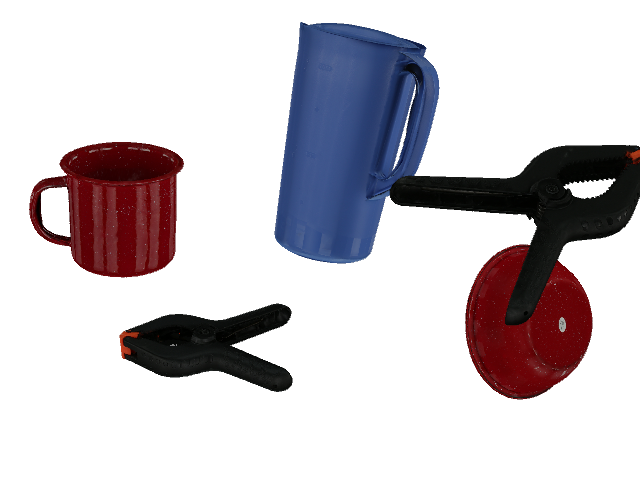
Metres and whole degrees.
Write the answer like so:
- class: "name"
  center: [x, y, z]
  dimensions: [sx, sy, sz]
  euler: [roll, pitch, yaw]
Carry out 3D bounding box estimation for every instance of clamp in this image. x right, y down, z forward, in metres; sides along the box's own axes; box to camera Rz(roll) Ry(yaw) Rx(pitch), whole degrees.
- class: "clamp"
  center: [-0.105, 0.096, 1.039]
  dimensions: [0.171, 0.039, 0.120]
  euler: [7, 27, 4]
- class: "clamp"
  center: [0.181, -0.019, 0.838]
  dimensions: [0.209, 0.036, 0.165]
  euler: [-18, 50, -16]

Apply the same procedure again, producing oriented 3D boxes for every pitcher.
- class: "pitcher"
  center: [0.031, -0.101, 1.121]
  dimensions: [0.145, 0.243, 0.149]
  euler: [10, 16, -4]

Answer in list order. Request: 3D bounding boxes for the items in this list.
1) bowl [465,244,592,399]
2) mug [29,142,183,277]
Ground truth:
- class: "bowl"
  center: [0.226, 0.084, 1.089]
  dimensions: [0.161, 0.162, 0.055]
  euler: [0, -1, -33]
- class: "mug"
  center: [-0.165, -0.023, 0.824]
  dimensions: [0.117, 0.081, 0.093]
  euler: [-3, 25, -15]
